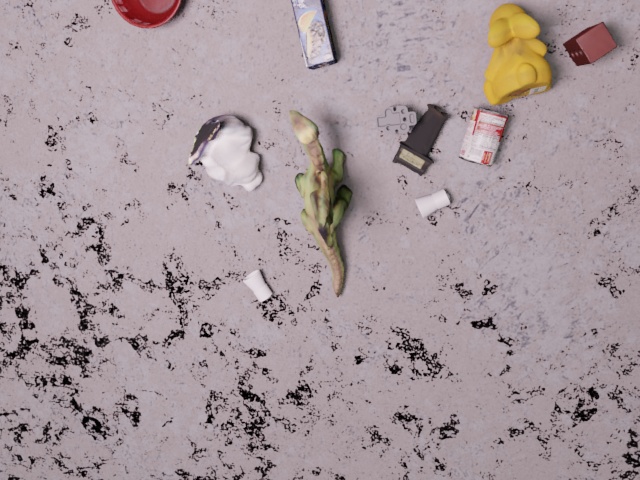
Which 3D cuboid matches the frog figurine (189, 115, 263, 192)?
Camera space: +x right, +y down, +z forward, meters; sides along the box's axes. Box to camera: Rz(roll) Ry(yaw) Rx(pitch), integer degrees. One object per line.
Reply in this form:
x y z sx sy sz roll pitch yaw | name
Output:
-0.184 -0.183 1.090 0.158 0.125 0.136 29 101 -35 | frog figurine

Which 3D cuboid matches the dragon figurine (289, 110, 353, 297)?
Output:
0.003 -0.050 1.002 0.122 0.245 0.407 -11 99 8 | dragon figurine
